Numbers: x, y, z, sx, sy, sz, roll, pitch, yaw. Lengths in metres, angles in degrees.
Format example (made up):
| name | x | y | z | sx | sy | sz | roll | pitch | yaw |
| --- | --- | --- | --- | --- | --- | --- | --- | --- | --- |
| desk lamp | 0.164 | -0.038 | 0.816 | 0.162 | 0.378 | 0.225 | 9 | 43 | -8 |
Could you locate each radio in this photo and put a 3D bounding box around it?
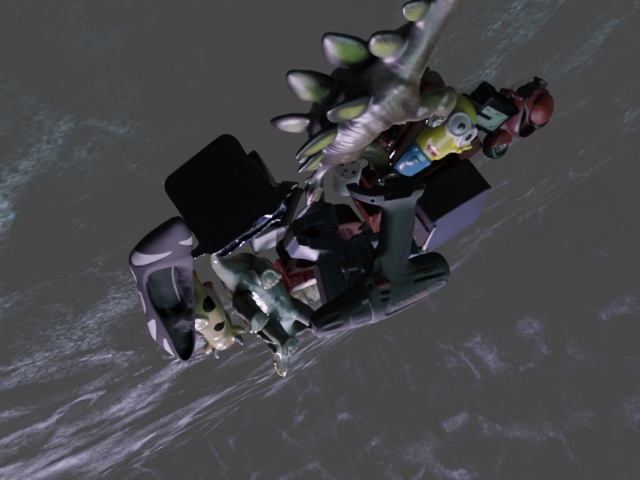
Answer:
| name | x | y | z | sx | sy | sz | roll | pitch | yaw |
| --- | --- | --- | --- | --- | --- | --- | --- | --- | --- |
| radio | 0.235 | -0.058 | 1.003 | 0.131 | 0.073 | 0.229 | -33 | 164 | 1 |

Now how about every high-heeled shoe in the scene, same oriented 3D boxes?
| name | x | y | z | sx | sy | sz | roll | pitch | yaw |
| --- | --- | --- | --- | --- | --- | --- | --- | --- | --- |
| high-heeled shoe | -0.207 | 0.079 | 0.771 | 0.086 | 0.145 | 0.248 | -22 | 162 | -33 |

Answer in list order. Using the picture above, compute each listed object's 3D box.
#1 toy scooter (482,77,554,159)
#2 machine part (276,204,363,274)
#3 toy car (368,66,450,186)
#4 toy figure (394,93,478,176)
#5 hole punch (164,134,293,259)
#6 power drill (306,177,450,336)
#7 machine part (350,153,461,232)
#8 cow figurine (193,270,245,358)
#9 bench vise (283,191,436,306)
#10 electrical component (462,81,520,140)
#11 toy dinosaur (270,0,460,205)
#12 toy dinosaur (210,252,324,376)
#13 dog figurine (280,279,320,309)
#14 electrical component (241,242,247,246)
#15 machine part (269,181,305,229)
| name | x | y | z | sx | sy | sz | roll | pitch | yaw |
| --- | --- | --- | --- | --- | --- | --- | --- | --- | --- |
| toy scooter | 0.372 | -0.245 | 1.005 | 0.184 | 0.075 | 0.135 | -39 | 141 | -16 |
| machine part | -0.002 | -0.003 | 1.058 | 0.179 | 0.056 | 0.179 | -29 | 162 | -11 |
| toy car | 0.112 | -0.157 | 0.769 | 0.053 | 0.089 | 0.202 | -3 | 152 | -28 |
| toy figure | 0.165 | -0.164 | 0.864 | 0.180 | 0.089 | 0.082 | -30 | 161 | 22 |
| hole punch | -0.107 | -0.050 | 0.655 | 0.142 | 0.116 | 0.092 | -34 | 171 | 6 |
| power drill | 0.082 | 0.021 | 0.763 | 0.232 | 0.207 | 0.086 | -13 | -162 | -22 |
| machine part | 0.163 | -0.104 | 1.015 | 0.201 | 0.087 | 0.201 | -32 | 164 | 3 |
| cow figurine | -0.205 | 0.140 | 0.978 | 0.085 | 0.127 | 0.194 | -28 | 161 | -3 |
| bench vise | 0.067 | 0.015 | 0.898 | 0.241 | 0.224 | 0.128 | -9 | 152 | -21 |
| electrical component | 0.271 | -0.225 | 0.916 | 0.119 | 0.048 | 0.075 | 14 | 137 | -26 |
| toy dinosaur | 0.062 | -0.170 | 0.615 | 0.198 | 0.105 | 0.471 | -20 | 160 | -35 |
| toy dinosaur | -0.112 | 0.099 | 0.983 | 0.131 | 0.192 | 0.404 | -45 | 131 | -17 |
| dog figurine | -0.058 | 0.098 | 1.205 | 0.190 | 0.121 | 0.172 | 32 | 73 | -48 |
| electrical component | -0.139 | -0.019 | 0.789 | 0.078 | 0.045 | 0.102 | -32 | 163 | -5 |
| machine part | -0.070 | -0.057 | 0.783 | 0.084 | 0.039 | 0.138 | -61 | 153 | 4 |
